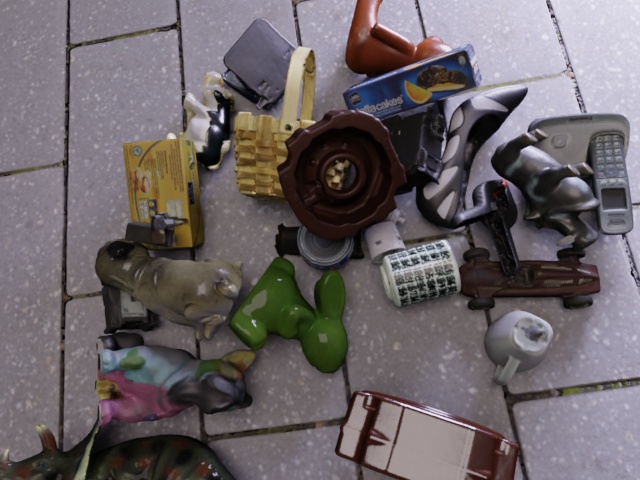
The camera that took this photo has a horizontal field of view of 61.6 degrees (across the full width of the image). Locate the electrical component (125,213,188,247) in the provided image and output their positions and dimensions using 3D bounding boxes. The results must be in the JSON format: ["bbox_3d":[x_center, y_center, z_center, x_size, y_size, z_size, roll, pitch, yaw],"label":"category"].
[{"bbox_3d":[-0.236,-0.017,0.774,0.078,0.102,0.045,12,93,-6],"label":"electrical component"}]

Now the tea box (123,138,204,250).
[{"bbox_3d":[-0.245,-0.071,0.850,0.098,0.068,0.169,-3,95,5],"label":"tea box"}]

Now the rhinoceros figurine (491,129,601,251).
[{"bbox_3d":[0.324,-0.070,0.766,0.190,0.073,0.112,51,127,13],"label":"rhinoceros figurine"}]

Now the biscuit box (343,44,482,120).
[{"bbox_3d":[0.139,-0.235,0.827,0.203,0.063,0.059,-13,112,28],"label":"biscuit box"}]

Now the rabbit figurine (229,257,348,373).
[{"bbox_3d":[-0.027,0.116,0.789,0.170,0.121,0.159,37,74,-3],"label":"rabbit figurine"}]

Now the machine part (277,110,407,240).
[{"bbox_3d":[0.028,-0.090,0.744,0.179,0.056,0.179,-3,107,-10],"label":"machine part"}]

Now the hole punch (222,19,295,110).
[{"bbox_3d":[-0.100,-0.297,0.933,0.115,0.092,0.142,40,77,-13],"label":"hole punch"}]

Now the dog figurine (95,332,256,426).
[{"bbox_3d":[-0.206,0.196,0.773,0.219,0.192,0.108,5,92,-24],"label":"dog figurine"}]

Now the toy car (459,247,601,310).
[{"bbox_3d":[0.303,0.055,0.782,0.202,0.053,0.089,-1,70,8],"label":"toy car"}]

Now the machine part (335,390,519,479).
[{"bbox_3d":[0.126,0.254,0.662,0.201,0.201,0.087,16,73,12],"label":"machine part"}]

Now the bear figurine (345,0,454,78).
[{"bbox_3d":[0.145,-0.317,0.883,0.196,0.120,0.132,11,71,8],"label":"bear figurine"}]

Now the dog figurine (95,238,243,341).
[{"bbox_3d":[-0.217,0.051,0.754,0.190,0.172,0.121,29,51,-18],"label":"dog figurine"}]

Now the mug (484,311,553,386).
[{"bbox_3d":[0.266,0.144,0.729,0.081,0.107,0.109,33,77,17],"label":"mug"}]

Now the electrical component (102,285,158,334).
[{"bbox_3d":[-0.297,0.082,0.831,0.075,0.048,0.119,-2,70,-35],"label":"electrical component"}]

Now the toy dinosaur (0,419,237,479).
[{"bbox_3d":[-0.223,0.331,0.732,0.405,0.131,0.192,-1,73,0],"label":"toy dinosaur"}]

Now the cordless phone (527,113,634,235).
[{"bbox_3d":[0.387,-0.093,0.803,0.147,0.088,0.184,-3,77,6],"label":"cordless phone"}]

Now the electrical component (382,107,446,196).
[{"bbox_3d":[0.122,-0.130,0.829,0.134,0.058,0.115,-12,60,42],"label":"electrical component"}]

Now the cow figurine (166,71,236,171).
[{"bbox_3d":[-0.185,-0.204,0.913,0.098,0.068,0.167,21,80,7],"label":"cow figurine"}]

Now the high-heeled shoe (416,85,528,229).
[{"bbox_3d":[0.246,-0.130,0.827,0.249,0.086,0.145,-34,65,6],"label":"high-heeled shoe"}]

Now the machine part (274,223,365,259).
[{"bbox_3d":[-0.002,-0.003,0.846,0.139,0.039,0.084,-4,81,4],"label":"machine part"}]
